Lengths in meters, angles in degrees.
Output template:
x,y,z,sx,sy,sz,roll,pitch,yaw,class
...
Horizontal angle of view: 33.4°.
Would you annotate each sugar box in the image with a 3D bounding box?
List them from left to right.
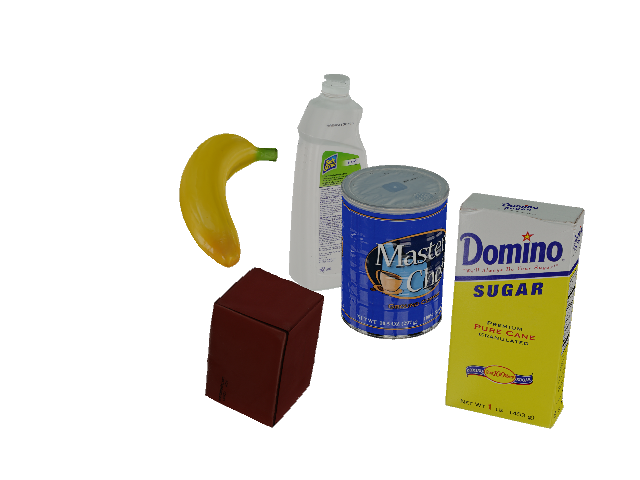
x,y,z,sx,sy,sz,roll,pitch,yaw,class
0.154,0.056,0.855,0.093,0.176,0.048,9,23,22,sugar box

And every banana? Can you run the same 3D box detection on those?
x,y,z,sx,sy,sz,roll,pitch,yaw,class
-0.083,-0.045,0.885,0.069,0.037,0.197,10,33,3,banana

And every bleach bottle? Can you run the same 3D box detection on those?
x,y,z,sx,sy,sz,roll,pitch,yaw,class
0.017,-0.069,1.242,0.102,0.251,0.068,-13,30,-32,bleach bottle

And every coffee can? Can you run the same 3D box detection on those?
x,y,z,sx,sy,sz,roll,pitch,yaw,class
0.071,0.010,1.040,0.103,0.140,0.103,0,27,0,coffee can

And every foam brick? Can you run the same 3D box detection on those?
x,y,z,sx,sy,sz,roll,pitch,yaw,class
-0.036,0.067,0.673,0.053,0.078,0.051,22,35,19,foam brick
